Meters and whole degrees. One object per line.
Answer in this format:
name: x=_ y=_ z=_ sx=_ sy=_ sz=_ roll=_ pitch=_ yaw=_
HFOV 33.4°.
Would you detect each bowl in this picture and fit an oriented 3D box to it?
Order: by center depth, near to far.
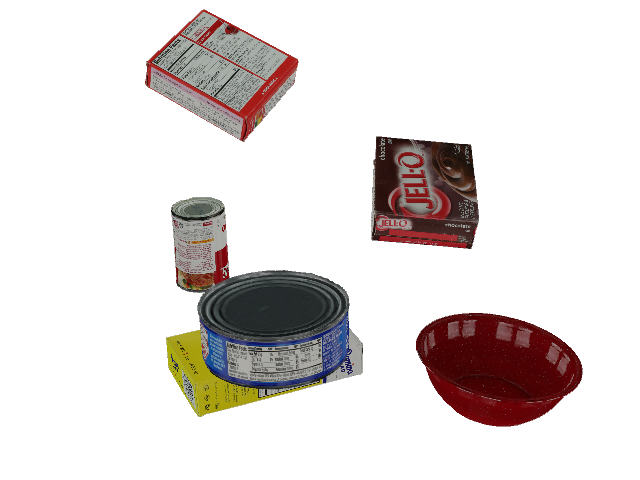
bowl: x=0.171 y=0.133 z=1.045 sx=0.162 sy=0.055 sz=0.162 roll=5 pitch=26 yaw=-2

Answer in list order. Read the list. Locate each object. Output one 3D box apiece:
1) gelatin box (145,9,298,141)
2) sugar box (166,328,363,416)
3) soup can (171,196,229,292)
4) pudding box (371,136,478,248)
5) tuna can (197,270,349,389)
gelatin box: x=-0.073 y=-0.123 z=0.787 sx=0.089 sy=0.073 sz=0.030 roll=29 pitch=-34 yaw=11
sugar box: x=-0.055 y=0.114 z=1.063 sx=0.176 sy=0.048 sz=0.093 roll=-15 pitch=32 yaw=-20
soup can: x=-0.150 y=0.004 z=1.329 sx=0.068 sy=0.102 sz=0.068 roll=-1 pitch=25 yaw=0
pudding box: x=0.091 y=-0.044 z=0.954 sx=0.090 sy=0.039 sz=0.113 roll=5 pitch=40 yaw=-2
tuna can: x=-0.026 y=0.050 z=0.606 sx=0.086 sy=0.034 sz=0.086 roll=-2 pitch=23 yaw=0
